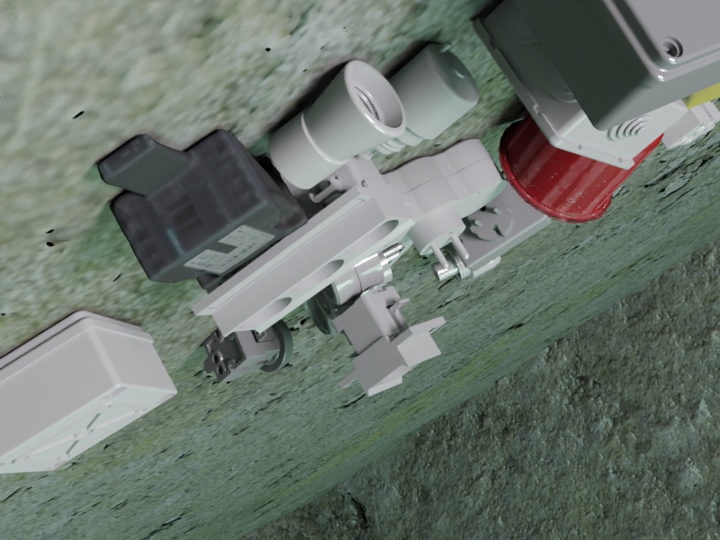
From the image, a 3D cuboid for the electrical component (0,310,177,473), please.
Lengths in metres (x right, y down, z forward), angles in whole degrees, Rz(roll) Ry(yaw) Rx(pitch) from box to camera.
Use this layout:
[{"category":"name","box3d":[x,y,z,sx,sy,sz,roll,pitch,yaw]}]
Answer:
[{"category":"electrical component","box3d":[-0.189,0.081,0.690,0.109,0.056,0.109,-32,167,3]}]

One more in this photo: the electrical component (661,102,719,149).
[{"category":"electrical component","box3d":[0.262,-0.135,0.889,0.066,0.055,0.048,-17,161,-47]}]

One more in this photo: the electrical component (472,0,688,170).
[{"category":"electrical component","box3d":[0.119,-0.107,0.572,0.048,0.099,0.100,-43,152,29]}]

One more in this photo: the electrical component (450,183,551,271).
[{"category":"electrical component","box3d":[0.115,-0.043,0.930,0.083,0.047,0.076,-33,167,11]}]

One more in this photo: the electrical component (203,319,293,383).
[{"category":"electrical component","box3d":[-0.088,0.062,0.875,0.055,0.048,0.066,-7,154,-44]}]

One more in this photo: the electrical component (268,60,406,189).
[{"category":"electrical component","box3d":[-0.015,-0.070,0.546,0.065,0.044,0.044,-33,168,31]}]

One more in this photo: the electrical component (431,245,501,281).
[{"category":"electrical component","box3d":[0.098,-0.011,1.023,0.062,0.043,0.043,-28,167,-8]}]

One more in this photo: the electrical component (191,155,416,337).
[{"category":"electrical component","box3d":[-0.039,-0.020,0.628,0.121,0.063,0.079,-35,167,20]}]

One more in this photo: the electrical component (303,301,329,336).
[{"category":"electrical component","box3d":[-0.019,0.027,0.913,0.046,0.040,0.040,-33,168,-16]}]

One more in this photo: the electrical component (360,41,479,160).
[{"category":"electrical component","box3d":[0.028,-0.087,0.579,0.078,0.040,0.040,-38,166,32]}]

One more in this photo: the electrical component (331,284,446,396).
[{"category":"electrical component","box3d":[0.016,0.049,0.771,0.081,0.063,0.042,-41,163,35]}]

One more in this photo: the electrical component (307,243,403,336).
[{"category":"electrical component","box3d":[0.000,0.000,0.818,0.074,0.052,0.138,-28,166,-13]}]

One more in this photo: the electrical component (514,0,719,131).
[{"category":"electrical component","box3d":[0.129,-0.132,0.482,0.109,0.108,0.056,-24,168,-29]}]

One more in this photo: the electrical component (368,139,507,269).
[{"category":"electrical component","box3d":[0.048,-0.035,0.744,0.138,0.073,0.052,-23,165,-31]}]
